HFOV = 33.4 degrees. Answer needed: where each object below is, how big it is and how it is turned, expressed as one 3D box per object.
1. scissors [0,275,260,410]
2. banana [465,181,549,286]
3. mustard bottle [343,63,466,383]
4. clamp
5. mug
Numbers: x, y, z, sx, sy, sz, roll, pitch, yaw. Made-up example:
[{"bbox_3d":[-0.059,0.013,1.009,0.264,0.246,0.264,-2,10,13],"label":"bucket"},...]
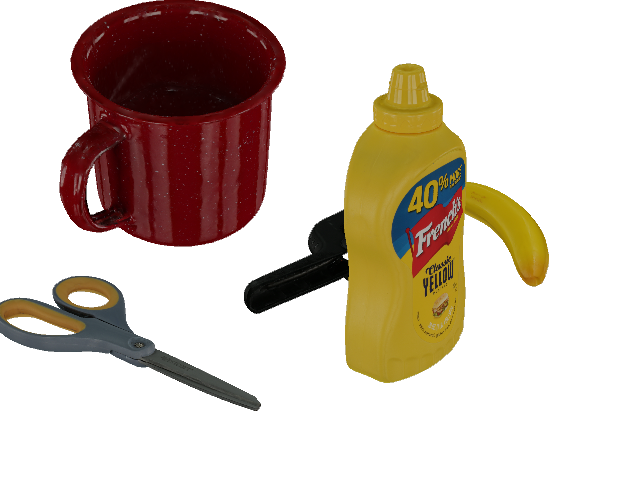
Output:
[{"bbox_3d":[-0.120,0.063,0.717,0.202,0.016,0.096,12,28,13],"label":"scissors"},{"bbox_3d":[0.177,-0.015,1.075,0.069,0.037,0.198,-33,39,-13],"label":"banana"},{"bbox_3d":[0.053,-0.014,0.656,0.058,0.192,0.096,20,34,37],"label":"mustard bottle"},{"bbox_3d":[0.043,0.017,0.888,0.165,0.036,0.209,8,23,12],"label":"clamp"},{"bbox_3d":[-0.071,-0.045,0.485,0.093,0.081,0.117,28,49,21],"label":"mug"}]
